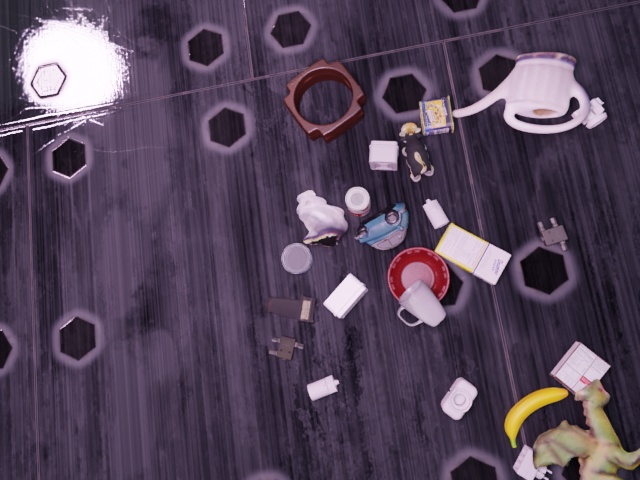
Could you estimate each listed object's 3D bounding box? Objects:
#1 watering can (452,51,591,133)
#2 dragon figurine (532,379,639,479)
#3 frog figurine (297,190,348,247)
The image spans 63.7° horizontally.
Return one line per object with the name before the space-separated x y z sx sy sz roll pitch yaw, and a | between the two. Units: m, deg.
watering can | 0.550 -0.405 1.402 0.348 0.103 0.226 12 82 20
dragon figurine | 0.624 0.538 1.218 0.243 0.121 0.412 20 85 14
frog figurine | 0.004 -0.071 1.418 0.137 0.120 0.162 -2 69 -25
